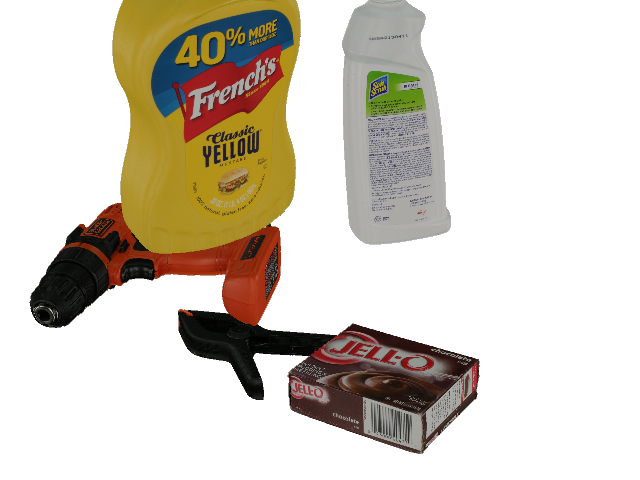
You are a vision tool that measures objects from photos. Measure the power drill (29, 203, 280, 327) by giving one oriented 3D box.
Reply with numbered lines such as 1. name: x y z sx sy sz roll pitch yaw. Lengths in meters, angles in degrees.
1. power drill: -0.137 0.026 0.922 0.188 0.057 0.184 7 29 10

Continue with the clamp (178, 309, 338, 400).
1. clamp: -0.093 0.123 1.232 0.210 0.036 0.164 14 21 29

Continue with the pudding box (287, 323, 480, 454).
1. pudding box: 0.047 0.105 0.779 0.114 0.039 0.089 16 29 30

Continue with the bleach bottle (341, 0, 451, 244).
1. bleach bottle: 0.072 -0.122 0.996 0.102 0.251 0.068 -10 29 -13

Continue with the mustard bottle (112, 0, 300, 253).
1. mustard bottle: -0.056 -0.087 0.537 0.096 0.192 0.058 -19 44 -26
